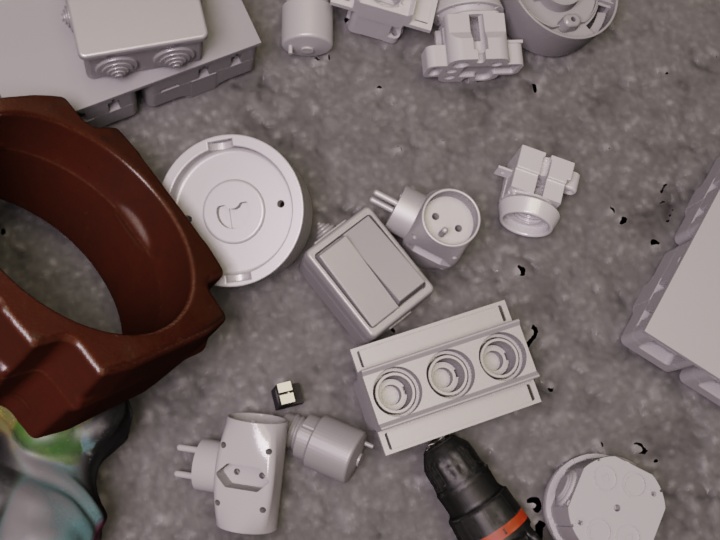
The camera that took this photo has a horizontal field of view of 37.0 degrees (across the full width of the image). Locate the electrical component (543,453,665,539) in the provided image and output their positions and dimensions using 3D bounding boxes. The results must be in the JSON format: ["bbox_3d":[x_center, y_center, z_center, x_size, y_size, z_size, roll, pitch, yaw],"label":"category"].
[{"bbox_3d":[0.180,0.175,0.793,0.080,0.051,0.080,2,78,-9],"label":"electrical component"}]

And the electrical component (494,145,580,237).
[{"bbox_3d":[0.135,-0.059,0.840,0.066,0.048,0.055,19,68,-5],"label":"electrical component"}]

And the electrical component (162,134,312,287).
[{"bbox_3d":[-0.087,-0.041,0.786,0.108,0.060,0.108,0,89,11],"label":"electrical component"}]

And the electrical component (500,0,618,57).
[{"bbox_3d":[0.159,-0.224,0.868,0.099,0.064,0.099,2,78,-9],"label":"electrical component"}]

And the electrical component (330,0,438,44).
[{"bbox_3d":[0.018,-0.210,0.843,0.081,0.064,0.042,15,75,-6],"label":"electrical component"}]

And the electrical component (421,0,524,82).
[{"bbox_3d":[0.087,-0.185,0.853,0.078,0.058,0.057,-4,82,-10],"label":"electrical component"}]

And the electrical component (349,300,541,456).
[{"bbox_3d":[0.060,0.079,0.788,0.121,0.063,0.078,-17,81,-12],"label":"electrical component"}]

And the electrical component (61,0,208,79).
[{"bbox_3d":[-0.159,-0.187,0.753,0.100,0.048,0.099,-12,81,-12],"label":"electrical component"}]

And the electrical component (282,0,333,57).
[{"bbox_3d":[-0.041,-0.205,0.844,0.040,0.040,0.078,2,78,-9],"label":"electrical component"}]

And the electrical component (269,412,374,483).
[{"bbox_3d":[-0.031,0.123,0.776,0.078,0.040,0.040,21,75,14],"label":"electrical component"}]

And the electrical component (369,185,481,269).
[{"bbox_3d":[0.044,-0.038,0.803,0.079,0.077,0.043,27,76,-2],"label":"electrical component"}]

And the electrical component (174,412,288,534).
[{"bbox_3d":[-0.093,0.140,0.758,0.079,0.043,0.077,6,91,13],"label":"electrical component"}]

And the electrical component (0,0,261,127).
[{"bbox_3d":[-0.182,-0.172,0.804,0.186,0.060,0.105,-23,83,-13],"label":"electrical component"}]

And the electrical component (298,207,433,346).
[{"bbox_3d":[0.000,0.000,0.796,0.062,0.061,0.096,-38,86,-15],"label":"electrical component"}]

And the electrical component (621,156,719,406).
[{"bbox_3d":[0.296,0.003,0.844,0.105,0.060,0.186,33,75,-1],"label":"electrical component"}]
